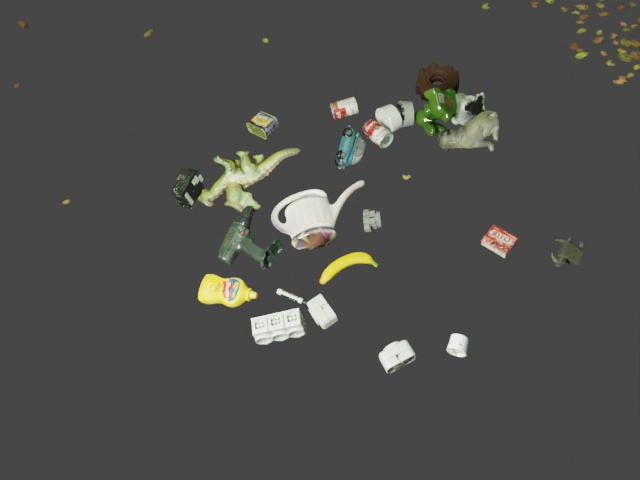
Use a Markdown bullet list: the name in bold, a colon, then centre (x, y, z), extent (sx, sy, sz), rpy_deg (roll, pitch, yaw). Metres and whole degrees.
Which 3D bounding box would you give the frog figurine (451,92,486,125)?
- **frog figurine**: centre (0.531, -0.486, 1.920), extent (0.138, 0.121, 0.160), rpy_deg (-55, 28, -12)

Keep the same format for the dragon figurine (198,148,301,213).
- **dragon figurine**: centre (-0.265, -0.211, 1.914), extent (0.410, 0.121, 0.246), rpy_deg (-8, 74, 9)

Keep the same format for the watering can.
- **watering can**: centre (0.005, -0.088, 1.758), extent (0.347, 0.102, 0.229), rpy_deg (-15, 58, 2)
